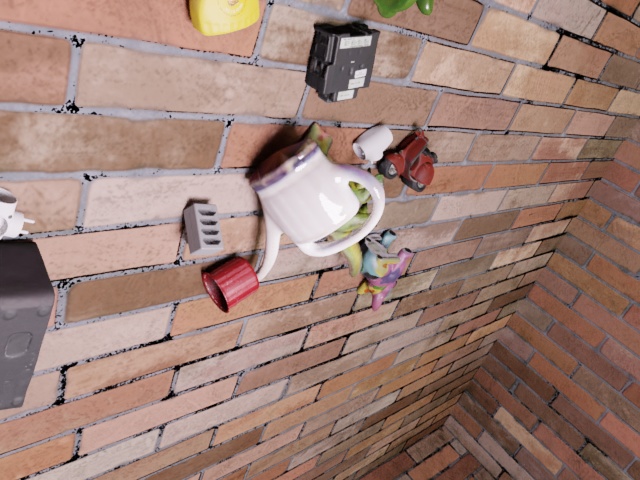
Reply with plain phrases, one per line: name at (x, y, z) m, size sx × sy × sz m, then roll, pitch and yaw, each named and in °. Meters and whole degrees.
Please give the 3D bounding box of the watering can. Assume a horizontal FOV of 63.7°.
watering can at (-0.051, -0.051, 0.963) m, size 0.344 × 0.106 × 0.222 m, roll -28°, pitch 108°, yaw 26°

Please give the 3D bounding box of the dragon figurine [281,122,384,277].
dragon figurine at (0.003, -0.055, 1.093) m, size 0.243 × 0.125 × 0.401 m, roll -6°, pitch 126°, yaw -16°
